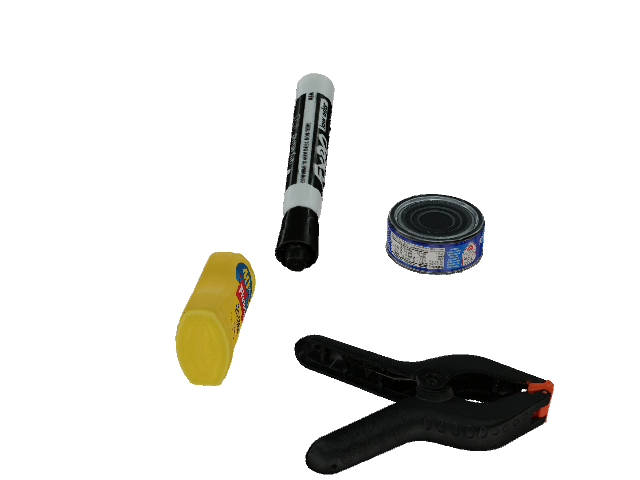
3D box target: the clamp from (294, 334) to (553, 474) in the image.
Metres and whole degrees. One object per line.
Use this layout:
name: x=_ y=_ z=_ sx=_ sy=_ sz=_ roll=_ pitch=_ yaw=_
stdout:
clamp: x=0.064 y=0.108 z=0.679 sx=0.171 sy=0.039 sz=0.120 roll=4 pitch=38 yaw=3

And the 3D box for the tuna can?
tuna can: x=0.100 y=-0.007 z=0.933 sx=0.086 sy=0.034 sz=0.086 roll=0 pitch=32 yaw=0

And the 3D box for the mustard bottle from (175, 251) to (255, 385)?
mustard bottle: x=-0.108 y=0.067 z=1.164 sx=0.058 sy=0.096 sz=0.191 roll=1 pitch=28 yaw=7

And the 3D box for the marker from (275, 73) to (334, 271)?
marker: x=-0.006 y=-0.033 z=0.495 sx=0.020 sy=0.121 sz=0.020 roll=3 pitch=-43 yaw=2
